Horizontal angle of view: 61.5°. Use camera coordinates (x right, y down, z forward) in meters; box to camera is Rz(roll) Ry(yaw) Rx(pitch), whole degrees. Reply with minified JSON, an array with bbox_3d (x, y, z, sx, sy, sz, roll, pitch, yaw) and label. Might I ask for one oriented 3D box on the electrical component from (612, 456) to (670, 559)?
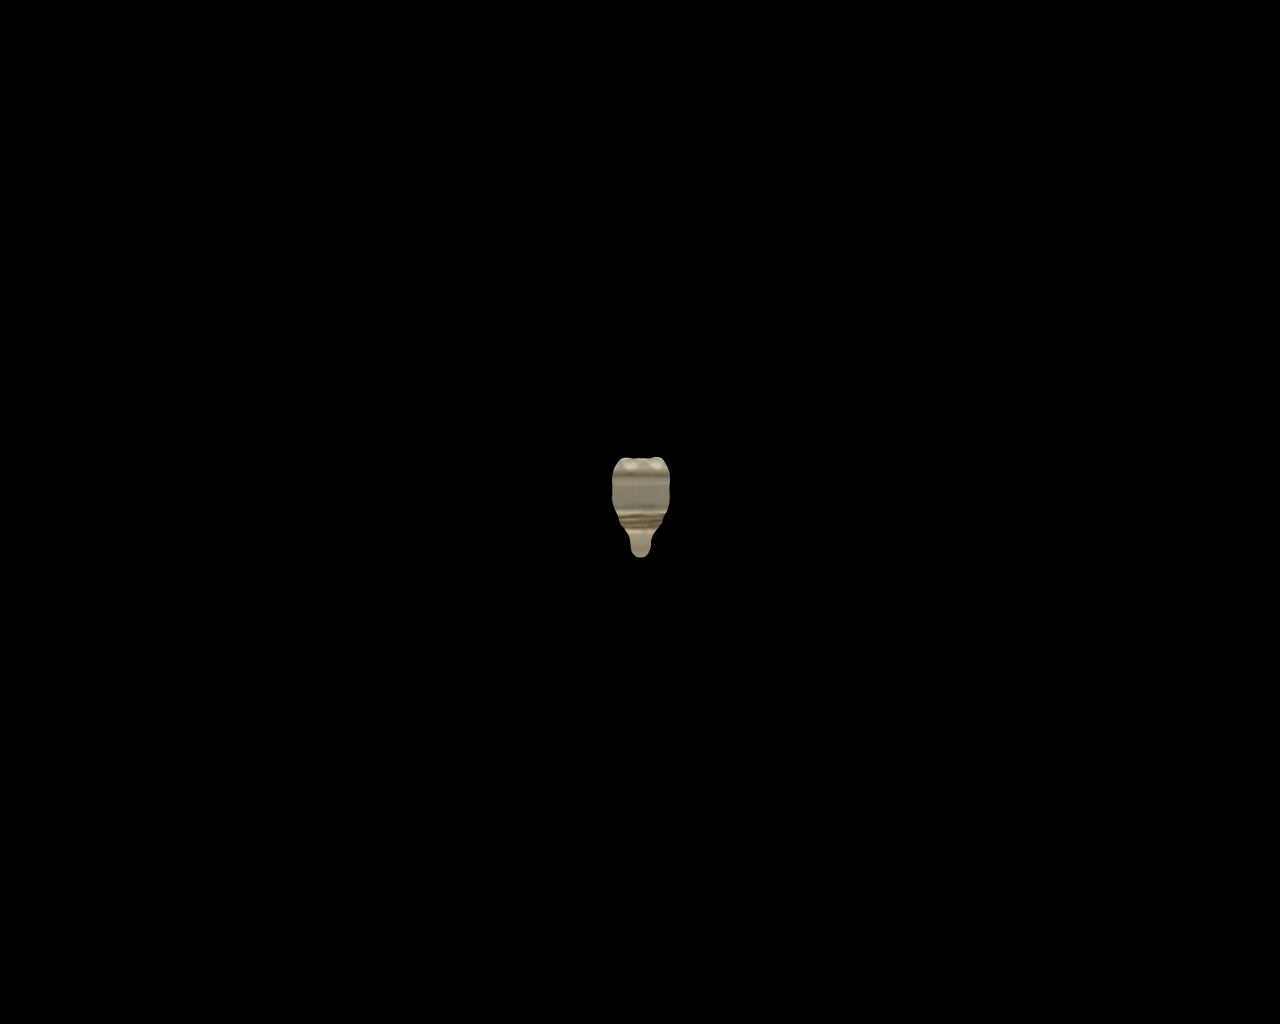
[{"bbox_3d":[0.001,-0.003,0.650,0.035,0.061,0.035,0,0,0],"label":"electrical component"}]
